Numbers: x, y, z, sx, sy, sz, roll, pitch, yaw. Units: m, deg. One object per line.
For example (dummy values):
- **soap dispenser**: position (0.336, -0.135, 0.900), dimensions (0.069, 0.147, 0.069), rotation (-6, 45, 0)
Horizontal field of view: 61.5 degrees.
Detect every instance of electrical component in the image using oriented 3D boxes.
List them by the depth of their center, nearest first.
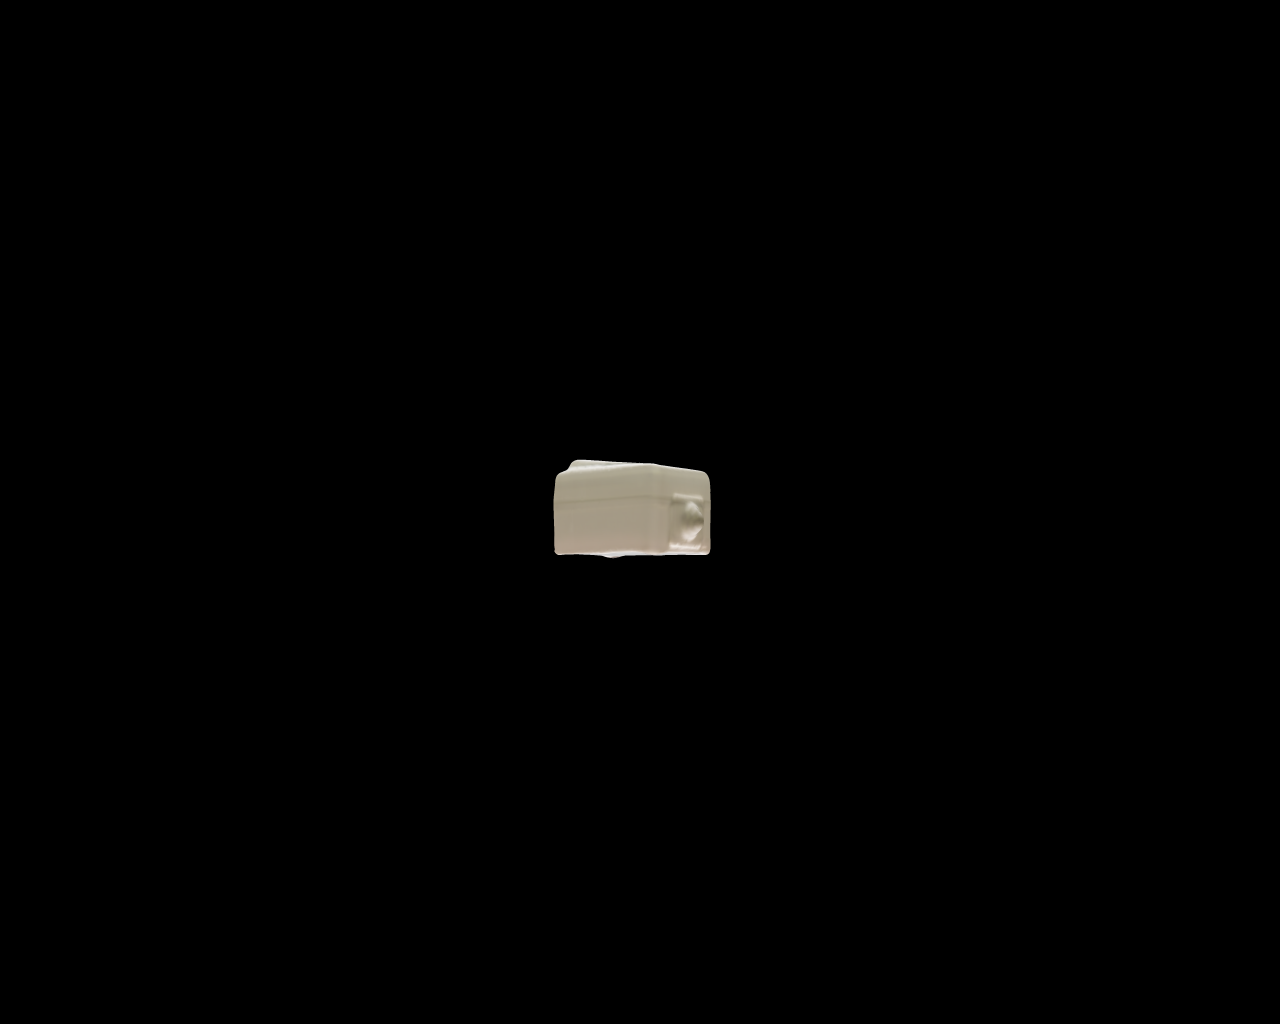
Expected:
- **electrical component**: position (0.001, -0.003, 0.650), dimensions (0.096, 0.061, 0.062), rotation (-3, -5, 37)
